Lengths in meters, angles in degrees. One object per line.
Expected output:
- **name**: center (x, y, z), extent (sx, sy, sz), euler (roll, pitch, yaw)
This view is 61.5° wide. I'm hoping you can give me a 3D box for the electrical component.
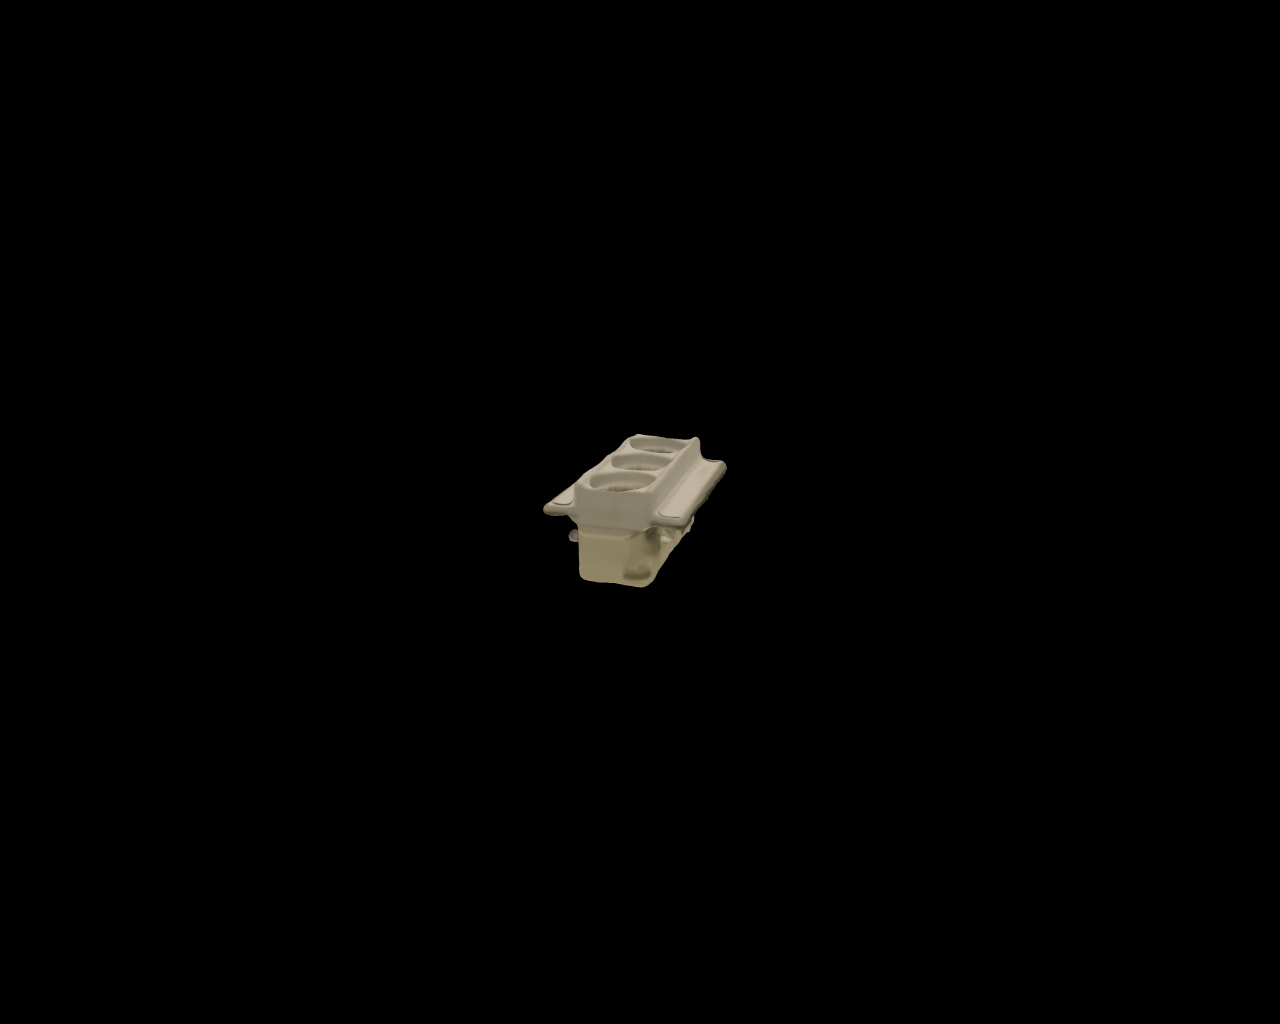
- **electrical component**: center (0.001, -0.003, 0.650), extent (0.079, 0.063, 0.121), euler (5, 19, 15)
